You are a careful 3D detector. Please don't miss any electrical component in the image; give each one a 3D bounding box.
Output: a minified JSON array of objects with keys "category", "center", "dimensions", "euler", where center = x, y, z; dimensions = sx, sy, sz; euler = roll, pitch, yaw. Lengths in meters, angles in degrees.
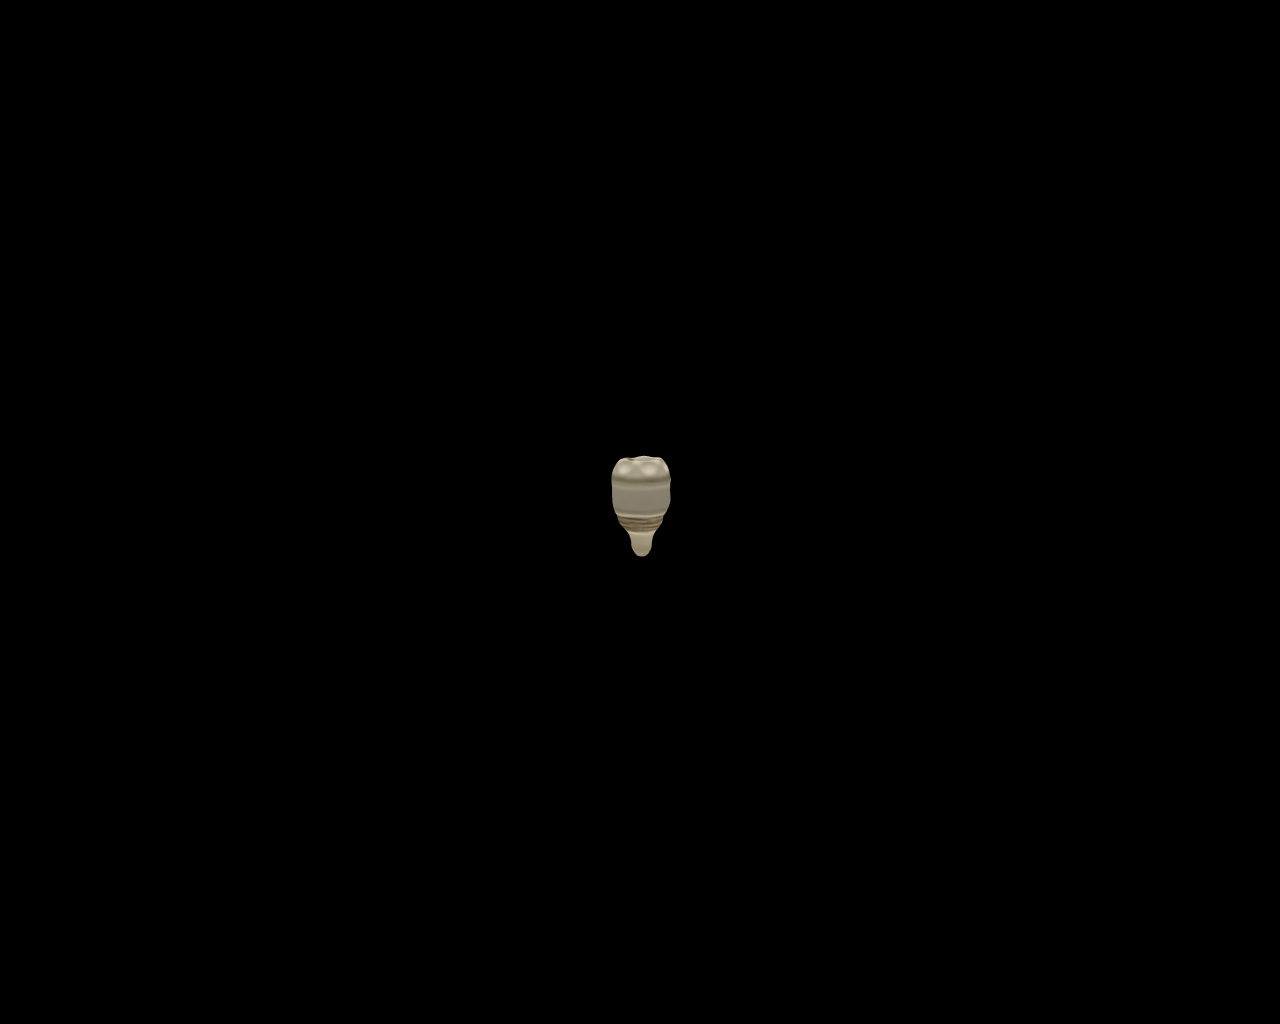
[{"category":"electrical component","center":[0.001,-0.003,0.650],"dimensions":[0.035,0.061,0.035],"euler":[0,12,0]}]
